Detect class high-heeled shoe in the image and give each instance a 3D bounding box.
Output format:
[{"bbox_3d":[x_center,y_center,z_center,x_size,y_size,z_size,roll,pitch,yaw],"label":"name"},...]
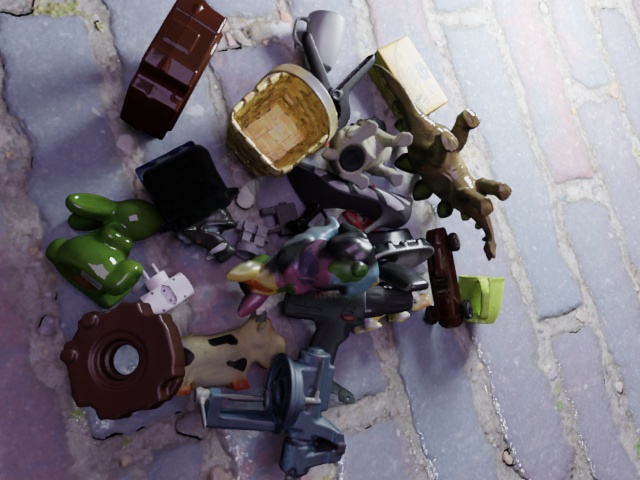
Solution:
[{"bbox_3d":[0.058,-0.101,1.024,0.249,0.086,0.145,42,52,14],"label":"high-heeled shoe"}]

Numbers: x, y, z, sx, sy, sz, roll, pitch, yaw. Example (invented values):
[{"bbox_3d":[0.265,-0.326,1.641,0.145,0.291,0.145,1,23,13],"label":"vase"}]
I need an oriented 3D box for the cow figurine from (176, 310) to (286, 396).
[{"bbox_3d":[-0.150,0.183,0.885,0.195,0.085,0.127,-1,85,-23],"label":"cow figurine"}]

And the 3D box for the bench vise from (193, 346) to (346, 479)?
[{"bbox_3d":[-0.077,0.269,0.824,0.240,0.129,0.223,11,99,-22],"label":"bench vise"}]

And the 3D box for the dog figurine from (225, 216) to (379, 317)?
[{"bbox_3d":[-0.037,0.055,0.876,0.219,0.192,0.108,-24,115,-20],"label":"dog figurine"}]

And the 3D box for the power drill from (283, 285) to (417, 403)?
[{"bbox_3d":[0.041,0.173,0.936,0.232,0.086,0.207,9,87,5],"label":"power drill"}]

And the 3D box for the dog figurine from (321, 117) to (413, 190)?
[{"bbox_3d":[0.064,-0.180,1.016,0.172,0.191,0.121,11,110,-25],"label":"dog figurine"}]

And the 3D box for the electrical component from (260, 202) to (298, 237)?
[{"bbox_3d":[-0.063,-0.040,1.004,0.094,0.021,0.063,-10,82,-25],"label":"electrical component"}]

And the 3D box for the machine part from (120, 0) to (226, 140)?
[{"bbox_3d":[-0.238,-0.277,0.879,0.087,0.201,0.201,29,68,-20],"label":"machine part"}]

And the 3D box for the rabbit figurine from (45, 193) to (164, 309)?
[{"bbox_3d":[-0.328,-0.002,0.843,0.159,0.121,0.170,34,54,-3],"label":"rabbit figurine"}]

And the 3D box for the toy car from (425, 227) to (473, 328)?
[{"bbox_3d":[0.245,0.075,1.074,0.053,0.089,0.202,2,78,-54],"label":"toy car"}]

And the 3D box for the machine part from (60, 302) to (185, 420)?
[{"bbox_3d":[-0.290,0.178,0.799,0.179,0.056,0.179,0,78,2],"label":"machine part"}]

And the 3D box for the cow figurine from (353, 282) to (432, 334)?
[{"bbox_3d":[0.132,0.113,1.034,0.167,0.068,0.098,-16,81,-25],"label":"cow figurine"}]

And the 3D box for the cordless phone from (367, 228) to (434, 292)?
[{"bbox_3d":[0.164,0.046,0.993,0.146,0.184,0.088,-6,109,-25],"label":"cordless phone"}]

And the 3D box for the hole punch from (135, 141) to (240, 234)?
[{"bbox_3d":[-0.217,-0.087,0.848,0.142,0.092,0.115,-32,121,-18],"label":"hole punch"}]

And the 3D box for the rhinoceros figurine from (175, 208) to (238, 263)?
[{"bbox_3d":[-0.208,-0.047,0.913,0.190,0.073,0.112,49,63,-7],"label":"rhinoceros figurine"}]

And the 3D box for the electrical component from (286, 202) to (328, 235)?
[{"bbox_3d":[-0.002,-0.003,0.993,0.075,0.048,0.119,-40,109,-30],"label":"electrical component"}]

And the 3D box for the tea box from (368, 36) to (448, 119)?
[{"bbox_3d":[0.185,-0.337,1.154,0.098,0.068,0.169,-36,93,-25],"label":"tea box"}]

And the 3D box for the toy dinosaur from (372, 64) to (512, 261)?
[{"bbox_3d":[0.228,-0.170,1.063,0.105,0.198,0.471,-25,89,-25],"label":"toy dinosaur"}]

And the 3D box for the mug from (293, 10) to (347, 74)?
[{"bbox_3d":[-0.003,-0.396,1.078,0.109,0.081,0.107,11,84,-28],"label":"mug"}]
